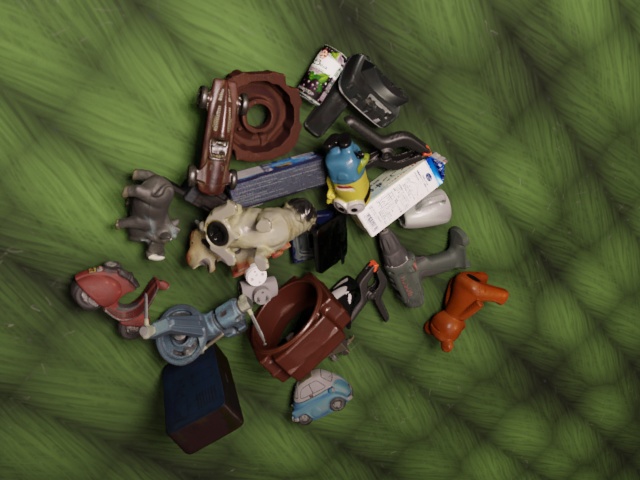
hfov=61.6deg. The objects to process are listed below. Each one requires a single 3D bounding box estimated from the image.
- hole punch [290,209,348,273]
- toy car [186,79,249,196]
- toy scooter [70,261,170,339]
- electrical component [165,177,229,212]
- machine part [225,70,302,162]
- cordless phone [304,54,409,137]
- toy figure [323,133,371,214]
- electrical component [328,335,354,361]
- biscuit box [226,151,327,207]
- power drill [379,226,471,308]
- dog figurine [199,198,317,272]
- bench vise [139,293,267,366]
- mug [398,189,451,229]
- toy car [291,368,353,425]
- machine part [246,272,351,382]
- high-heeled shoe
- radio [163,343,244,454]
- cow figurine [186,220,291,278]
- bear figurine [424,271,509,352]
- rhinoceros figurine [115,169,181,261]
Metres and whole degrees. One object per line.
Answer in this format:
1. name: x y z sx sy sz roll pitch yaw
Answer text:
1. hole punch: -0.002 -0.003 1.148 0.116 0.092 0.142 -30 123 -44
2. toy car: -0.177 -0.175 0.935 0.089 0.053 0.202 6 106 -24
3. toy scooter: -0.374 0.101 1.035 0.135 0.075 0.183 -40 125 -2
4. electrical component: -0.234 -0.097 1.007 0.119 0.075 0.047 34 96 -28
5. machine part: -0.118 -0.233 1.004 0.179 0.056 0.179 -10 117 -20
6. cordless phone: 0.070 -0.258 1.071 0.146 0.089 0.184 33 109 -33
7. toy figure: 0.058 -0.129 1.056 0.089 0.082 0.179 -42 137 -27
8. electrical component: 0.034 0.242 1.289 0.078 0.045 0.102 -30 123 26
9. biscuit box: -0.086 -0.119 1.065 0.203 0.059 0.062 -17 118 -14
10. power drill: 0.249 0.041 1.267 0.207 0.086 0.231 -25 120 -16
11. dog figurine: -0.112 -0.035 1.021 0.172 0.190 0.121 25 118 14
12. bench vise: -0.248 0.172 1.054 0.224 0.129 0.240 -20 163 18
13. mug: 0.232 -0.066 1.198 0.107 0.109 0.081 -17 81 -10
14. toy car: -0.007 0.366 1.301 0.162 0.109 0.102 -25 97 2
15. machine part: -0.051 0.178 1.130 0.201 0.201 0.087 -41 119 -1
16. high-heeled shoe: -0.013 0.177 1.243 0.249 0.145 0.086 -26 133 22
17. radio: -0.245 0.312 1.094 0.131 0.230 0.073 -31 118 -4
18. cow figurine: -0.172 0.005 1.062 0.195 0.085 0.127 -24 80 -25
19. bear figurine: 0.361 0.180 1.354 0.132 0.120 0.195 9 111 -30
20. rhinoceros figurine: -0.308 -0.042 0.982 0.112 0.073 0.190 13 132 -9
